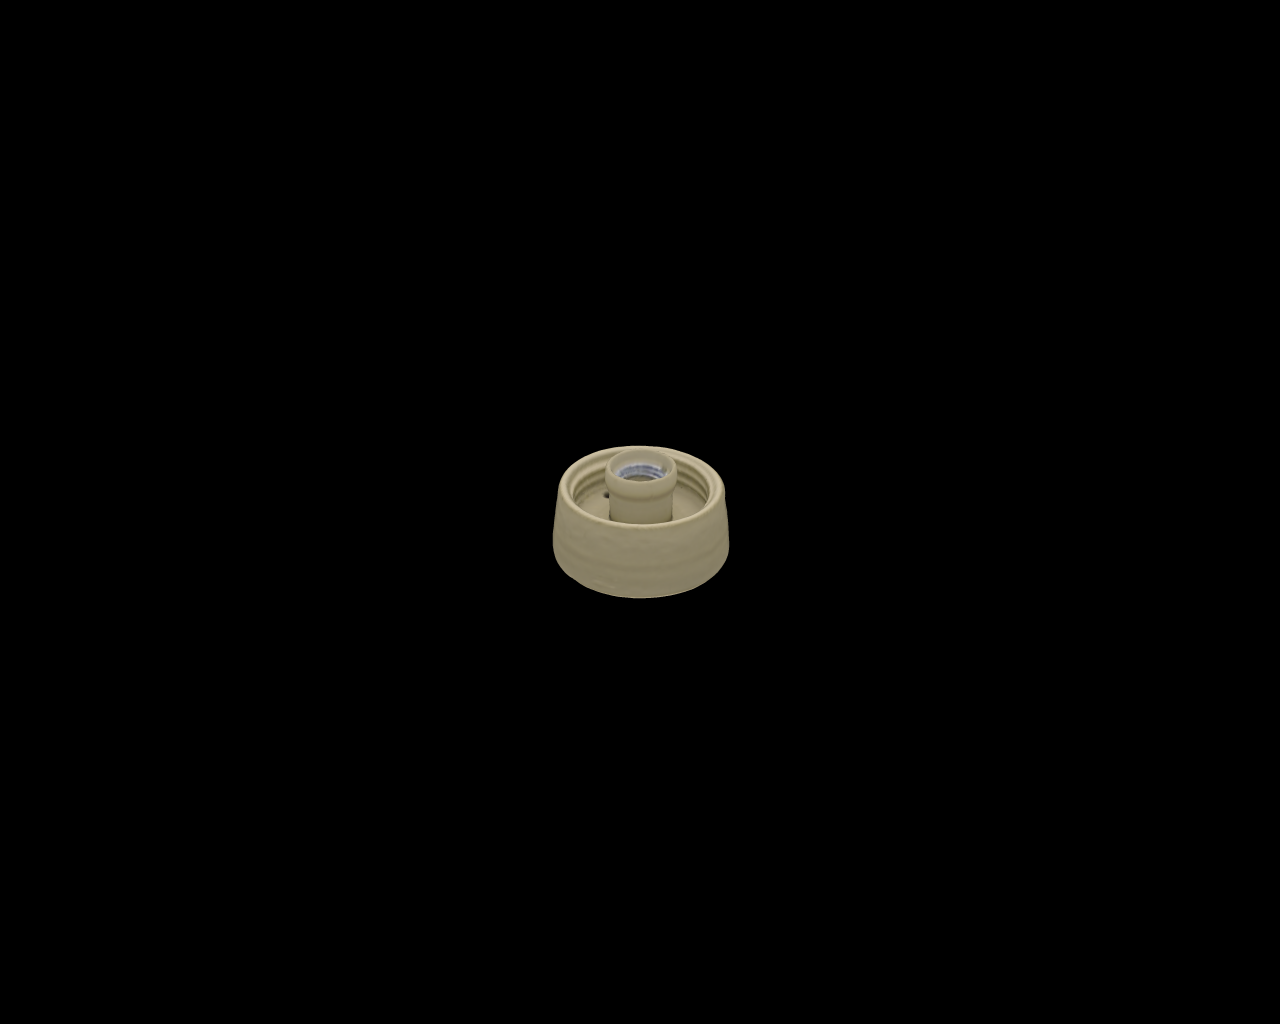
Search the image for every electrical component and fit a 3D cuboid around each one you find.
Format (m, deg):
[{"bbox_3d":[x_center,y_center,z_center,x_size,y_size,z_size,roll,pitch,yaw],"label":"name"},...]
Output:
[{"bbox_3d":[0.001,-0.003,0.650,0.108,0.060,0.108,0,32,0],"label":"electrical component"}]
